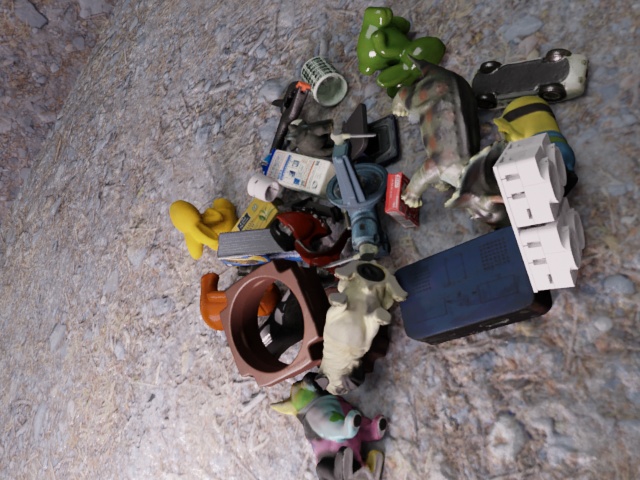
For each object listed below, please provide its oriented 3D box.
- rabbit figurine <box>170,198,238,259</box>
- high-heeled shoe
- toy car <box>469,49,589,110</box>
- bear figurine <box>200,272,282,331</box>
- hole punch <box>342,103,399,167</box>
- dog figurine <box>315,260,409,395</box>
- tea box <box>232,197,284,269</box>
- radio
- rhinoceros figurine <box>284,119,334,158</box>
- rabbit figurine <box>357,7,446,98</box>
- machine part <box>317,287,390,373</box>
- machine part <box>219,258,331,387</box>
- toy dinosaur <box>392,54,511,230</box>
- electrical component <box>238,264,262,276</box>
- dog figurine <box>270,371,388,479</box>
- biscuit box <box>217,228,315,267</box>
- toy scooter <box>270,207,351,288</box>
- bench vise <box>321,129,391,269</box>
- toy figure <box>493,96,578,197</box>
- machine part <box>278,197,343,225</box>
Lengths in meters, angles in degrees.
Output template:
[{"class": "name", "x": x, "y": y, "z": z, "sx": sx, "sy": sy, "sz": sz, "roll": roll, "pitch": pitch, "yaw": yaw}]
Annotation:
[{"class": "rabbit figurine", "x": -0.294, "y": -0.031, "z": 1.316, "sx": 0.122, "sy": 0.173, "sz": 0.162, "roll": -33, "pitch": 49, "yaw": 25}, {"class": "high-heeled shoe", "x": -0.088, "y": 0.171, "z": 1.114, "sx": 0.145, "sy": 0.086, "sz": 0.248, "roll": 10, "pitch": 75, "yaw": 58}, {"class": "toy car", "x": 0.338, "y": -0.263, "z": 0.894, "sx": 0.202, "sy": 0.056, "sz": 0.073, "roll": 5, "pitch": 83, "yaw": 46}, {"class": "bear figurine", "x": -0.165, "y": 0.121, "z": 1.175, "sx": 0.196, "sy": 0.120, "sz": 0.132, "roll": -26, "pitch": 34, "yaw": 19}, {"class": "hole punch", "x": 0.097, "y": -0.197, "z": 1.086, "sx": 0.116, "sy": 0.092, "sz": 0.142, "roll": 138, "pitch": 134, "yaw": -55}, {"class": "dog figurine", "x": 0.056, "y": 0.144, "z": 0.900, "sx": 0.121, "sy": 0.172, "sz": 0.190, "roll": 27, "pitch": 127, "yaw": 16}, {"class": "tea box", "x": -0.142, "y": -0.018, "z": 1.240, "sx": 0.169, "sy": 0.068, "sz": 0.098, "roll": -54, "pitch": 46, "yaw": 14}, {"class": "radio", "x": 0.234, "y": 0.077, "z": 0.843, "sx": 0.230, "sy": 0.073, "sz": 0.131, "roll": -26, "pitch": 58, "yaw": 36}, {"class": "rhinoceros figurine", "x": -0.021, "y": -0.220, "z": 1.170, "sx": 0.190, "sy": 0.112, "sz": 0.073, "roll": -109, "pitch": 10, "yaw": -70}, {"class": "rabbit figurine", "x": 0.159, "y": -0.371, "z": 1.070, "sx": 0.170, "sy": 0.121, "sz": 0.159, "roll": 27, "pitch": 97, "yaw": 31}, {"class": "machine part", "x": 0.048, "y": 0.164, "z": 0.995, "sx": 0.179, "sy": 0.056, "sz": 0.179, "roll": -18, "pitch": 62, "yaw": 39}, {"class": "machine part", "x": -0.075, "y": 0.151, "z": 0.988, "sx": 0.201, "sy": 0.087, "sz": 0.201, "roll": -32, "pitch": 71, "yaw": 26}, {"class": "toy dinosaur", "x": 0.211, "y": -0.190, "z": 0.884, "sx": 0.192, "sy": 0.131, "sz": 0.405, "roll": -40, "pitch": 57, "yaw": 59}, {"class": "electrical component", "x": -0.136, "y": 0.071, "z": 1.201, "sx": 0.063, "sy": 0.094, "sz": 0.021, "roll": 123, "pitch": 148, "yaw": -70}, {"class": "dog figurine", "x": 0.003, "y": 0.335, "z": 0.936, "sx": 0.219, "sy": 0.108, "sz": 0.191, "roll": 0, "pitch": 76, "yaw": 48}, {"class": "biscuit box", "x": -0.113, "y": 0.014, "z": 1.143, "sx": 0.203, "sy": 0.059, "sz": 0.063, "roll": -5, "pitch": 67, "yaw": 12}, {"class": "toy scooter", "x": -0.002, "y": -0.003, "z": 1.056, "sx": 0.135, "sy": 0.075, "sz": 0.184, "roll": -38, "pitch": 70, "yaw": -14}, {"class": "bench vise", "x": 0.063, "y": -0.081, "z": 0.963, "sx": 0.129, "sy": 0.240, "sz": 0.224, "roll": -4, "pitch": 44, "yaw": 21}, {"class": "toy figure", "x": 0.339, "y": -0.146, "z": 0.828, "sx": 0.089, "sy": 0.082, "sz": 0.180, "roll": -26, "pitch": 48, "yaw": 12}, {"class": "machine part", "x": -0.015, "y": -0.065, "z": 1.132, "sx": 0.139, "sy": 0.084, "sz": 0.039, "roll": 15, "pitch": 108, "yaw": 38}]
